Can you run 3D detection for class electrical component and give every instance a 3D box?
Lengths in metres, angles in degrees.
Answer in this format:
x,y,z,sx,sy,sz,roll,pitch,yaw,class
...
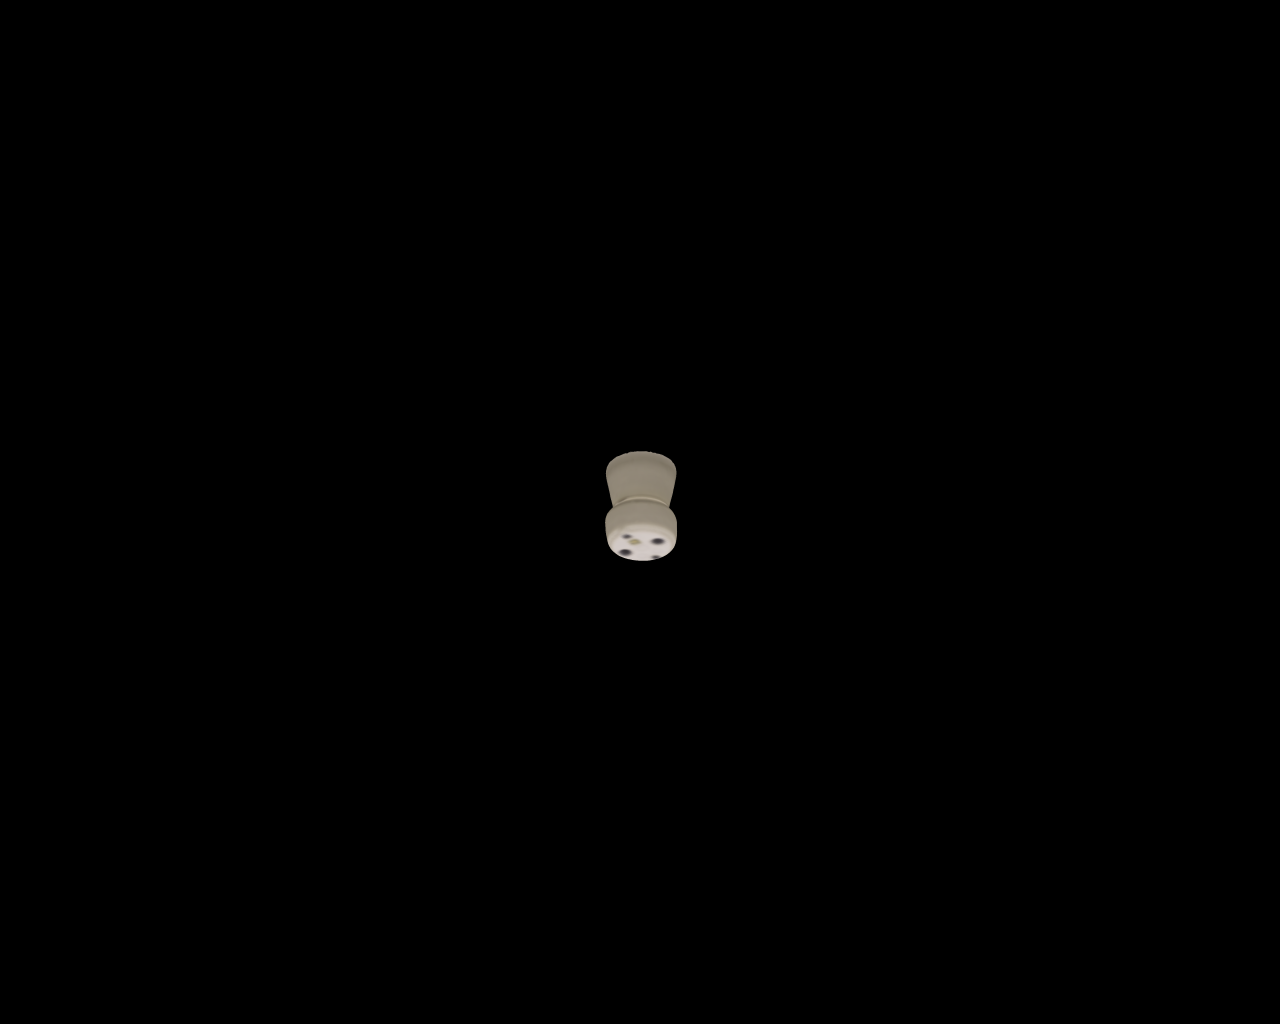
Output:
x,y,z,sx,sy,sz,roll,pitch,yaw,class
0.001,-0.003,0.650,0.045,0.055,0.044,0,-31,0,electrical component
